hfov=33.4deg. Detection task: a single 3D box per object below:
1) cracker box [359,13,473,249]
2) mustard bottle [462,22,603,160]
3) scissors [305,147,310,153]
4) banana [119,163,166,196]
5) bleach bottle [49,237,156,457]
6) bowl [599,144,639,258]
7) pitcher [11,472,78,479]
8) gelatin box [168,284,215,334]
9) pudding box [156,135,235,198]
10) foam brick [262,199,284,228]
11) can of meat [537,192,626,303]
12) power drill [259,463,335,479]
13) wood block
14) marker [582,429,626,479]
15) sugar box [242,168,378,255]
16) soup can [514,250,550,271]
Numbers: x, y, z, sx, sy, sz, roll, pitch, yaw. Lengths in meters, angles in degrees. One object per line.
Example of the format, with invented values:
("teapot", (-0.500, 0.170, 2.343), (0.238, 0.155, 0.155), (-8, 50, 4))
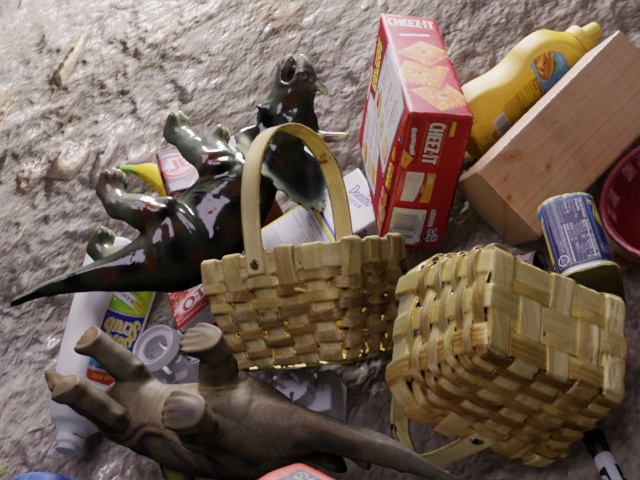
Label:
("cracker box", (0.096, -0.118, 1.129), (0.072, 0.164, 0.213), (4, 37, -8))
("mustard bottle", (0.230, -0.171, 1.158), (0.191, 0.096, 0.058), (-39, 42, -3))
("scissors", (-0.033, -0.094, 1.318), (0.096, 0.016, 0.202), (-26, 43, 13))
("banana", (-0.191, -0.045, 1.355), (0.069, 0.037, 0.198), (-26, 44, -12))
("bleach bottle", (-0.249, 0.126, 1.215), (0.068, 0.102, 0.250), (-7, 55, 26))
("bowl", (0.345, -0.029, 0.988), (0.162, 0.055, 0.162), (-18, 45, 19))
("pitcher", (-0.284, 0.354, 1.012), (0.149, 0.145, 0.242), (-6, 46, 13))
("gelatin box", (-0.129, 0.061, 1.217), (0.089, 0.030, 0.073), (-40, 35, 9))
("pudding box", (-0.142, -0.084, 1.335), (0.113, 0.039, 0.090), (-13, 42, -13))
("foam brick", (-0.092, -0.039, 1.281), (0.078, 0.051, 0.053), (-32, 40, 4))
("can of meat", (0.237, 0.017, 0.972), (0.057, 0.102, 0.084), (-16, 55, 11))
("power drill", (0.002, 0.288, 0.849), (0.185, 0.188, 0.057), (18, 21, 39))
("wood block", (0.245, -0.099, 1.067), (0.206, 0.090, 0.091), (-44, 2, -9))
("marker", (0.244, 0.203, 0.873), (0.020, 0.020, 0.121), (-27, 43, 9))
("sugar box", (-0.008, 0.002, 1.196), (0.176, 0.048, 0.093), (-30, 43, 2))
("soup can", (0.165, 0.051, 1.024), (0.102, 0.068, 0.068), (-11, 48, 26))
